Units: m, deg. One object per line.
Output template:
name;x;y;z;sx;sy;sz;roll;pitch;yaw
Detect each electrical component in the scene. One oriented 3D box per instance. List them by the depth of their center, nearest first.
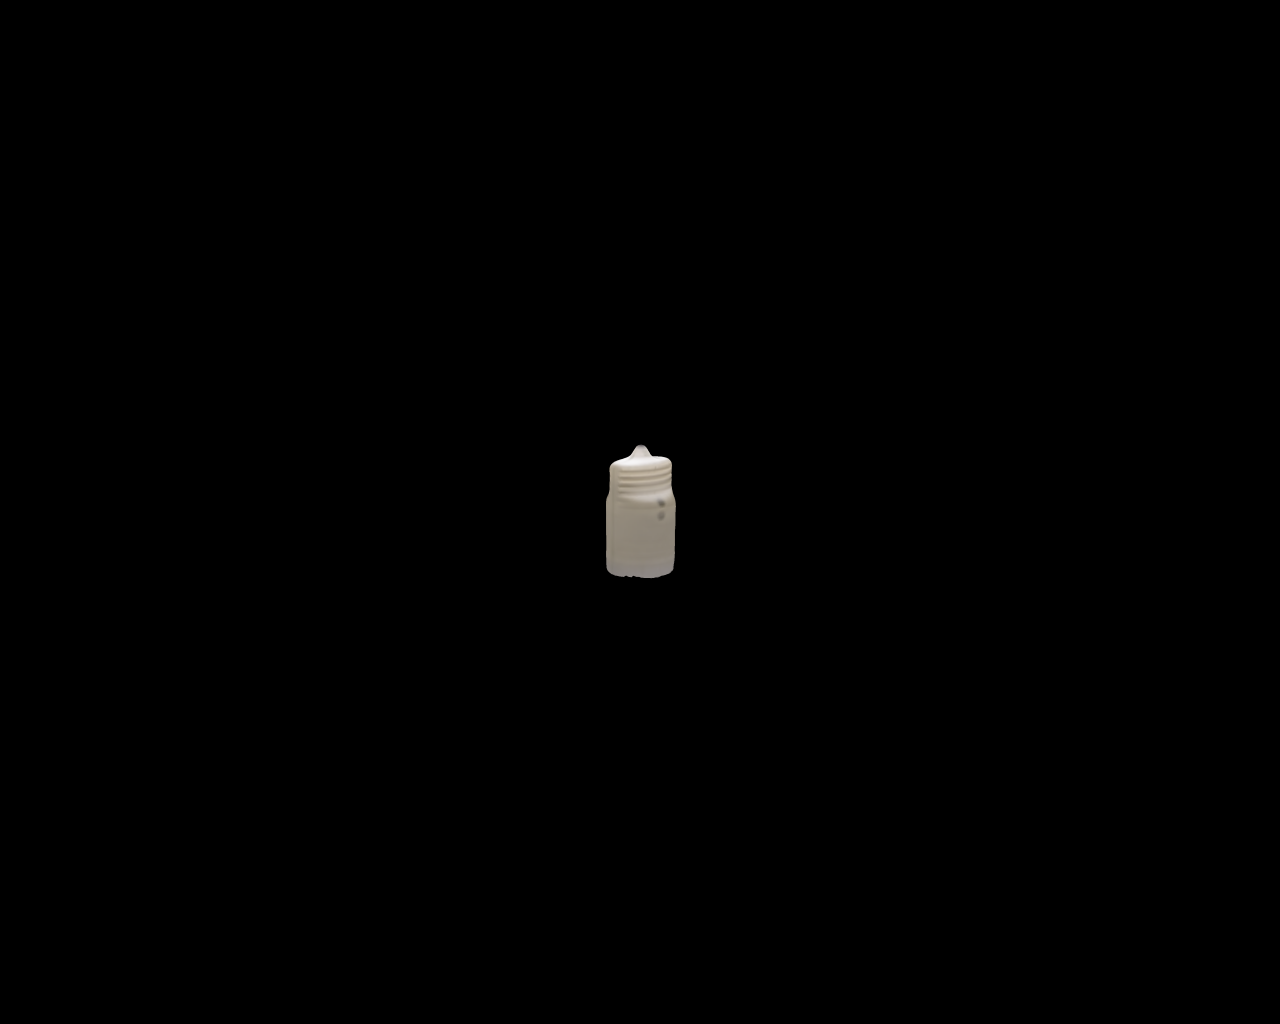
electrical component;0.001;-0.003;0.650;0.043;0.080;0.043;0;13;0
